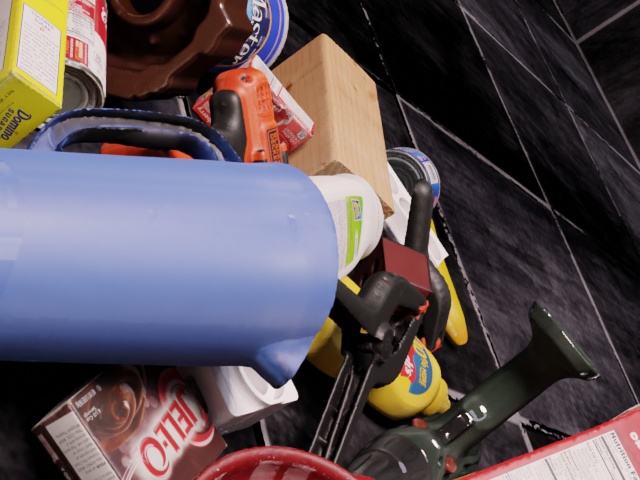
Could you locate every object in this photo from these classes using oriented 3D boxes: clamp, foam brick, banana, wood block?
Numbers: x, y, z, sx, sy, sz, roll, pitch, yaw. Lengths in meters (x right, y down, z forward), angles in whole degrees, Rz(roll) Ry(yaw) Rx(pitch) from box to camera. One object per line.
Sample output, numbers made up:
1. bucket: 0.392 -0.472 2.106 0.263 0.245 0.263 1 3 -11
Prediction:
1. clamp: 0.034 0.089 0.825 0.209 0.036 0.164 -16 112 -63
2. foam brick: 0.061 0.046 0.992 0.051 0.078 0.053 20 39 -20
3. banana: 0.126 0.026 1.198 0.069 0.037 0.198 34 33 -39
4. clamp: 0.088 0.025 1.039 0.039 0.120 0.171 -26 87 -47
5. wood block: 0.004 -0.097 1.053 0.090 0.091 0.206 40 30 -34

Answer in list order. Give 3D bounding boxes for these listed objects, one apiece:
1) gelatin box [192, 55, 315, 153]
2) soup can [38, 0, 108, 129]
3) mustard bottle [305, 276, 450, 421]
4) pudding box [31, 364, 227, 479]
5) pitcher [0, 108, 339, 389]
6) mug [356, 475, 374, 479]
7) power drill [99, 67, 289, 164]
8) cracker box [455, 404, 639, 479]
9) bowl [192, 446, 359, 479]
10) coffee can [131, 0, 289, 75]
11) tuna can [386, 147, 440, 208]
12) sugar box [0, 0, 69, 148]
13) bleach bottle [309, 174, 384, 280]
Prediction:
1. gelatin box: -0.059 -0.112 0.975 0.089 0.073 0.030 49 26 -20
2. soup can: -0.188 -0.136 0.770 0.068 0.069 0.102 35 33 -39
3. mustard bottle: 0.054 0.105 0.943 0.191 0.058 0.096 41 29 -33
4. pudding box: -0.111 0.118 0.643 0.090 0.039 0.113 56 25 -5
5. pitcher: -0.121 0.002 0.612 0.242 0.145 0.149 4 13 -41
6. mug: 0.019 0.217 0.720 0.117 0.093 0.081 61 7 -54
7. power drill: -0.083 -0.030 0.810 0.187 0.057 0.184 -32 116 -61
8. cracker box: 0.152 0.194 0.777 0.213 0.164 0.072 -16 69 -23
9. bowl: -0.020 0.193 0.564 0.162 0.055 0.162 20 45 -22
10. coffee can: -0.107 -0.207 0.962 0.140 0.103 0.103 5 56 -60
11. tuna can: 0.086 -0.058 1.164 0.086 0.086 0.033 60 26 7
12. sugar box: -0.208 -0.129 0.694 0.048 0.093 0.176 39 31 -37
13. bleach bottle: -0.006 0.001 0.840 0.250 0.068 0.102 -15 111 -66
